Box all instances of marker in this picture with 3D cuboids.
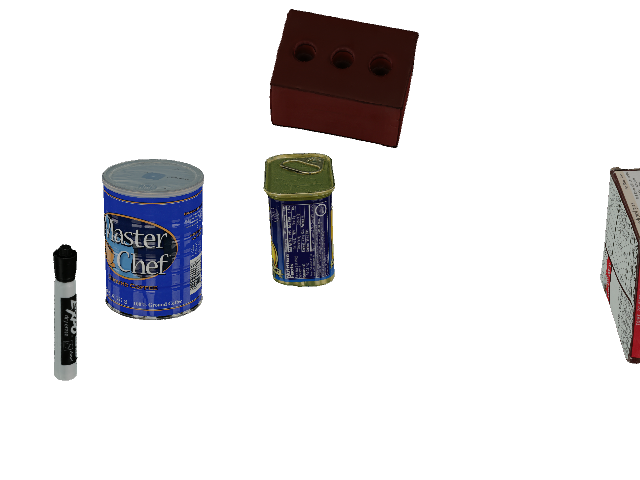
[{"bbox_3d":[-0.208,0.059,0.869,0.020,0.121,0.020,5,26,-3],"label":"marker"}]

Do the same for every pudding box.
[{"bbox_3d":[0.212,0.013,0.698,0.039,0.090,0.113,-1,28,4],"label":"pudding box"}]

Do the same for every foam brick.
[{"bbox_3d":[0.013,-0.093,0.619,0.078,0.053,0.051,11,-19,6],"label":"foam brick"}]

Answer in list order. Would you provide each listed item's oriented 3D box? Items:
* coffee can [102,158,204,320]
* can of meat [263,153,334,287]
[{"bbox_3d":[-0.173,-0.003,1.107,0.103,0.140,0.103,3,22,-1],"label":"coffee can"},{"bbox_3d":[-0.017,-0.018,0.898,0.057,0.084,0.102,-3,23,-1],"label":"can of meat"}]
